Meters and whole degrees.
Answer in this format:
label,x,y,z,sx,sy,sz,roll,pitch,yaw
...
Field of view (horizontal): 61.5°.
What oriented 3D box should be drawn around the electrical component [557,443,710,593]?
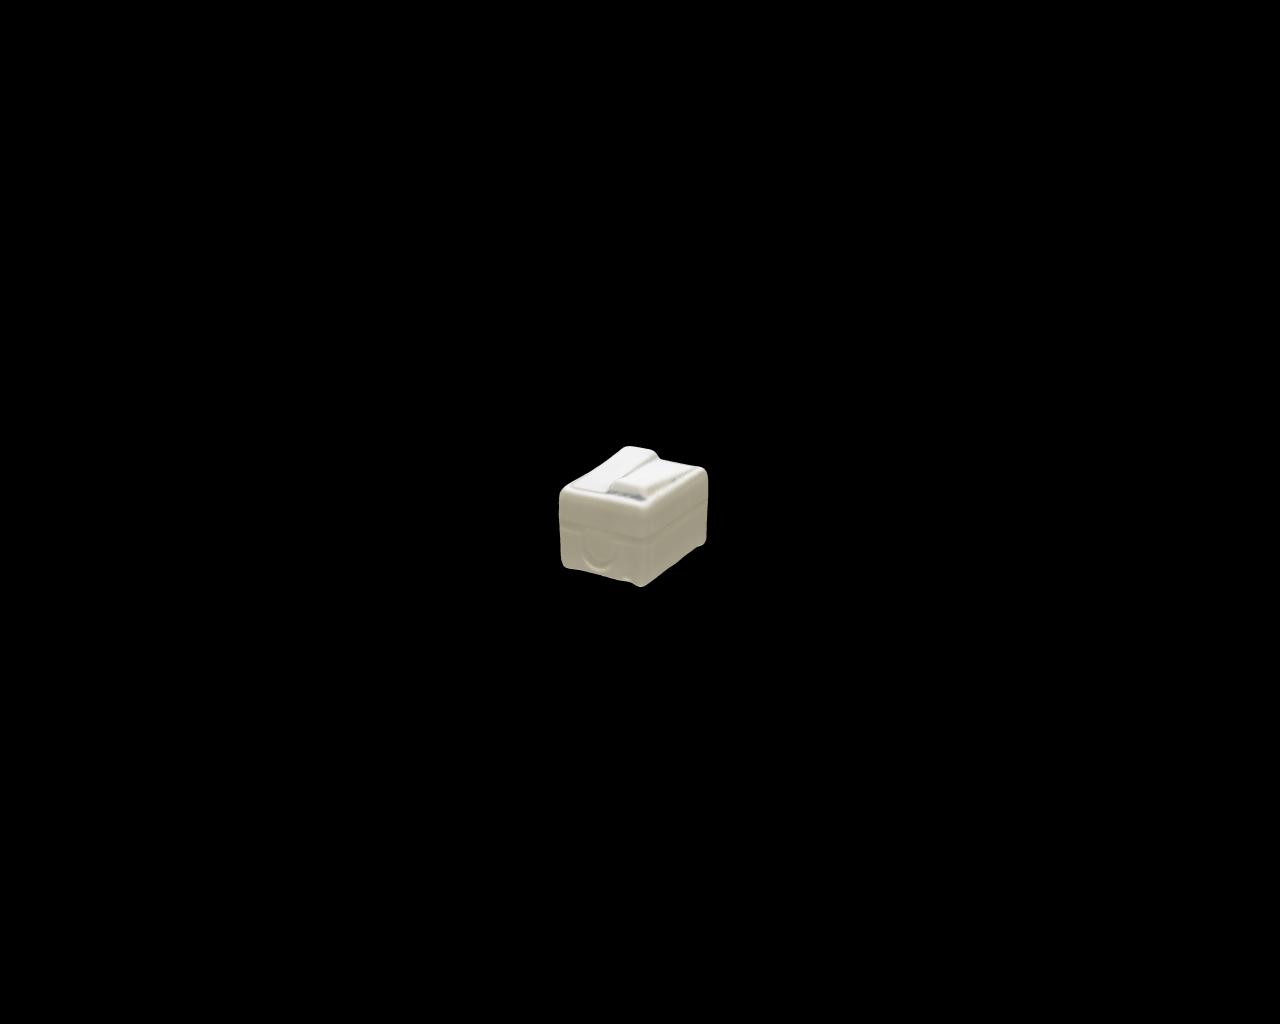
label,x,y,z,sx,sy,sz,roll,pitch,yaw
electrical component,0.001,-0.003,0.650,0.062,0.061,0.096,13,26,29
